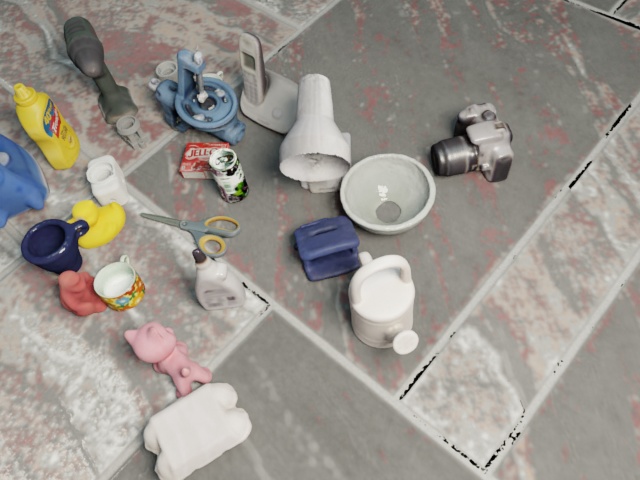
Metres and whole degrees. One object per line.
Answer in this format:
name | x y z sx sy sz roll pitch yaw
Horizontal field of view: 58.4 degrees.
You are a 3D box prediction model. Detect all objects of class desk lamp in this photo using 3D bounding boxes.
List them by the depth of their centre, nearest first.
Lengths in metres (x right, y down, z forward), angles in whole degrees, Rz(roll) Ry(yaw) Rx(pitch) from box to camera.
desk lamp | -0.003 -0.172 1.018 0.118 0.214 0.203 -3 59 5

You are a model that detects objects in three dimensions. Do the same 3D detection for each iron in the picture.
iron | -0.634 -0.155 1.123 0.119 0.142 0.257 -28 60 -10

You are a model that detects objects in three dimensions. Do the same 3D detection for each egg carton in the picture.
egg carton | -0.182 0.282 0.848 0.150 0.069 0.107 -31 60 -12

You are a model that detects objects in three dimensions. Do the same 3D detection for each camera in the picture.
camera | 0.273 -0.180 1.057 0.137 0.101 0.143 -13 58 -1

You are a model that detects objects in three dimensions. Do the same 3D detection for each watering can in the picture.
watering can | 0.097 0.088 0.860 0.101 0.194 0.172 -39 62 -16

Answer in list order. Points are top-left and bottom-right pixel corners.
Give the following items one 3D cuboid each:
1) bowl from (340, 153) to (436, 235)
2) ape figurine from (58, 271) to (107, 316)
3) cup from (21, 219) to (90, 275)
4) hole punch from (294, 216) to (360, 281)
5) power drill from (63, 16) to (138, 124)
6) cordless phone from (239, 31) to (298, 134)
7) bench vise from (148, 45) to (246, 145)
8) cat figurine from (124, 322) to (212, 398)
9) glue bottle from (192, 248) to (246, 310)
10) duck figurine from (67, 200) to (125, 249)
bowl | 0.120 -0.069 1.023 0.167 0.075 0.167 -3 59 5
ape figurine | -0.415 0.085 0.981 0.076 0.092 0.078 1 59 8
cup | -0.456 0.015 1.026 0.118 0.095 0.091 -32 61 -13
hole punch | 0.009 0.004 0.982 0.108 0.091 0.101 -16 58 -3
power drill | -0.454 -0.345 1.178 0.076 0.209 0.229 -27 60 -9
cordless phone | -0.100 -0.311 1.130 0.147 0.185 0.094 28 66 21
bench vise | -0.259 -0.283 1.111 0.207 0.220 0.121 7 60 11
cat figurine | -0.239 0.177 0.890 0.127 0.118 0.067 36 69 24
glue bottle | -0.173 0.061 0.920 0.078 0.173 0.037 -6 58 3
duck figurine | -0.420 -0.042 1.062 0.105 0.086 0.077 -39 62 -16
